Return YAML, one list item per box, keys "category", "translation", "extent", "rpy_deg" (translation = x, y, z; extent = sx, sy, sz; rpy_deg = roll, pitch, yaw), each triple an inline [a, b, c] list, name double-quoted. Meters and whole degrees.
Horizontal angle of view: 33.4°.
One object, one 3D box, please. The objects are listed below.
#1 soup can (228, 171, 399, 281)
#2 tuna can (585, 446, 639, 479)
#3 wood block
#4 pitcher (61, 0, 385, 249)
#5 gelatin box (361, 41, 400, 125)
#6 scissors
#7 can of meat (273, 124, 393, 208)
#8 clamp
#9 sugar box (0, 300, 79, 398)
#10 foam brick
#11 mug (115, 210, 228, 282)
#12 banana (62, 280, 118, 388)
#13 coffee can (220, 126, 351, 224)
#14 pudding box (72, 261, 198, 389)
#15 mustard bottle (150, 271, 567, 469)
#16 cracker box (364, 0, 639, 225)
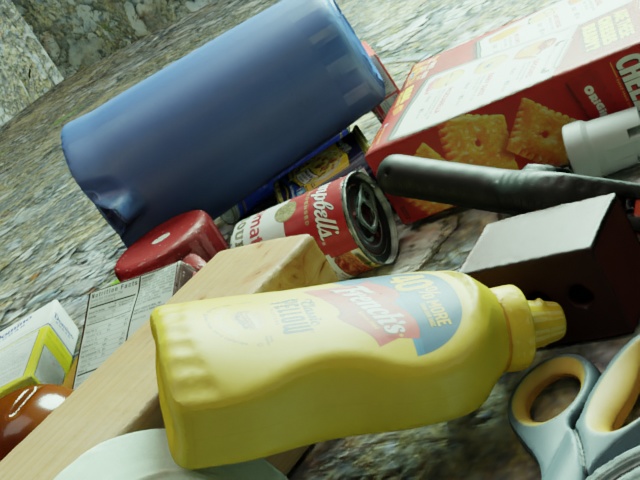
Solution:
- category: "soup can"
  translation: [-0.005, 0.001, 0.748]
  extent: [0.102, 0.068, 0.068]
  rpy_deg: [-22, 21, 29]
- category: "tuna can"
  translation: [0.120, 0.103, 0.351]
  extent: [0.086, 0.033, 0.086]
  rpy_deg: [-28, 19, 10]
- category: "wood block"
  translation: [-0.069, 0.096, 0.575]
  extent: [0.090, 0.091, 0.205]
  rpy_deg: [-10, 28, 47]
- category: "pitcher"
  translation: [-0.075, -0.101, 0.863]
  extent: [0.243, 0.149, 0.145]
  rpy_deg: [-31, -26, 9]
- category: "gelatin box"
  translation: [0.055, -0.126, 0.939]
  extent: [0.030, 0.089, 0.073]
  rpy_deg: [-33, 19, 7]
- category: "scissors"
  translation: [0.086, 0.103, 0.435]
  extent: [0.201, 0.016, 0.096]
  rpy_deg: [-42, 20, -28]
- category: "can of meat"
  translation: [0.013, -0.038, 0.836]
  extent: [0.084, 0.057, 0.102]
  rpy_deg: [-32, 18, 4]
- category: "clamp"
  translation: [0.130, -0.024, 0.613]
  extent: [0.120, 0.039, 0.172]
  rpy_deg: [-2, 12, -44]
- category: "sugar box"
  translation: [-0.254, 0.116, 0.881]
  extent: [0.093, 0.048, 0.176]
  rpy_deg: [-31, 15, 3]
- category: "foam brick"
  translation: [0.118, 0.018, 0.538]
  extent: [0.078, 0.053, 0.051]
  rpy_deg: [-16, 25, 40]
- category: "mug"
  translation: [-0.093, 0.033, 0.780]
  extent: [0.093, 0.081, 0.117]
  rpy_deg: [-37, 20, -17]
- category: "banana"
  translation: [-0.162, 0.066, 0.881]
  extent: [0.070, 0.037, 0.197]
  rpy_deg: [-45, 13, 18]
- category: "coffee can"
  translation: [-0.056, -0.096, 1.013]
  extent: [0.140, 0.103, 0.103]
  rpy_deg: [-36, 19, -14]
- category: "pudding box"
  translation: [-0.119, 0.078, 0.706]
  extent: [0.090, 0.039, 0.113]
  rpy_deg: [-19, 51, 34]
- category: "mustard bottle"
  translation: [0.022, 0.051, 0.491]
  extent: [0.191, 0.058, 0.096]
  rpy_deg: [-8, 23, -11]
- category: "cracker box"
  translation: [0.154, -0.106, 0.766]
  extent: [0.214, 0.072, 0.164]
  rpy_deg: [-20, 23, 29]
